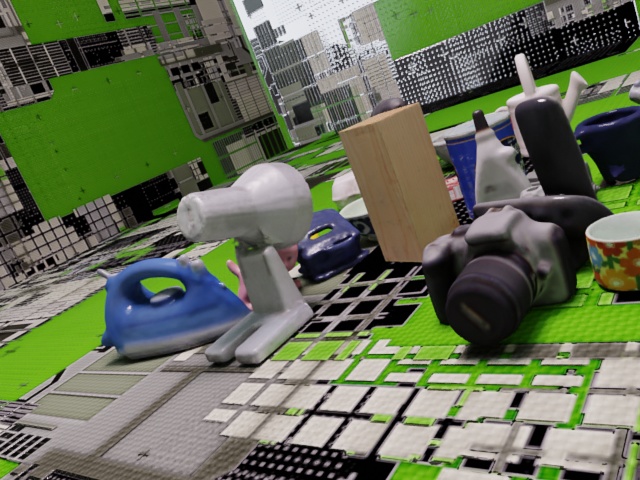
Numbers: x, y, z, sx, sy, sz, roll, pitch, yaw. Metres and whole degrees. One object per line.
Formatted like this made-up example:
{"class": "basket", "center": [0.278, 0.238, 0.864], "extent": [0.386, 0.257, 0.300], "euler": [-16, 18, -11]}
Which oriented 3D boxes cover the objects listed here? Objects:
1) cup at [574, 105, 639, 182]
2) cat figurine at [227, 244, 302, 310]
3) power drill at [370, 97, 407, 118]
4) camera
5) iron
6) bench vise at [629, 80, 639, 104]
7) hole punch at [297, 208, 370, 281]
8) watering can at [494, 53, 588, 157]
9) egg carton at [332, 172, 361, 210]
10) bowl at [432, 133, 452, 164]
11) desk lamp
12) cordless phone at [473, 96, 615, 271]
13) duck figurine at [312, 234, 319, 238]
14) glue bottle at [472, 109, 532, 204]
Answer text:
{"class": "cup", "center": [0.403, -0.124, 0.800], "extent": [0.118, 0.095, 0.091], "euler": [-23, 14, -4]}
{"class": "cat figurine", "center": [-0.081, 0.037, 0.873], "extent": [0.127, 0.118, 0.067], "euler": [-18, 14, 13]}
{"class": "power drill", "center": [0.162, -0.188, 1.173], "extent": [0.075, 0.208, 0.229], "euler": [-23, 14, -4]}
{"class": "camera", "center": [0.157, 0.034, 0.558], "extent": [0.142, 0.101, 0.137], "euler": [-10, 18, 39]}
{"class": "iron", "center": [-0.224, 0.084, 0.860], "extent": [0.257, 0.141, 0.119], "euler": [-15, 15, 25]}
{"class": "bench vise", "center": [0.529, -0.244, 0.801], "extent": [0.206, 0.220, 0.122], "euler": [-8, 20, 44]}
{"class": "hole punch", "center": [0.008, 0.003, 0.922], "extent": [0.109, 0.091, 0.101], "euler": [-26, 15, -18]}
{"class": "watering can", "center": [0.428, -0.274, 1.125], "extent": [0.172, 0.194, 0.101], "euler": [-20, 14, 7]}
{"class": "egg carton", "center": [0.083, -0.115, 1.309], "extent": [0.107, 0.069, 0.150], "euler": [-19, 14, 9]}
{"class": "bowl", "center": [0.334, -0.213, 1.288], "extent": [0.167, 0.075, 0.167], "euler": [-20, 14, 6]}
{"class": "desk lamp", "center": [-0.087, 0.019, 0.749], "extent": [0.117, 0.214, 0.204], "euler": [-10, 18, 38]}
{"class": "cordless phone", "center": [0.233, -0.064, 0.637], "extent": [0.094, 0.185, 0.147], "euler": [-32, 17, -36]}
{"class": "duck figurine", "center": [-0.056, -0.009, 1.075], "extent": [0.105, 0.086, 0.077], "euler": [-29, 16, -27]}
{"class": "glue bottle", "center": [0.235, -0.091, 0.763], "extent": [0.078, 0.173, 0.037], "euler": [-13, 17, 33]}
